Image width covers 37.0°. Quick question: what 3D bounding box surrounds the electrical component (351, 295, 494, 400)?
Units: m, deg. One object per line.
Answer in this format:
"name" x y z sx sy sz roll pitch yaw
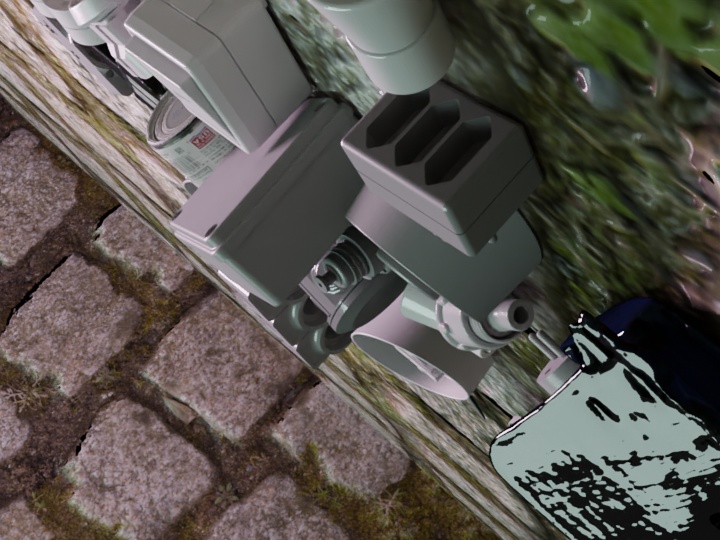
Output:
"electrical component" 0.051 0.060 0.824 0.099 0.064 0.099 41 171 8

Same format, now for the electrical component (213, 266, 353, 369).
"electrical component" -0.056 0.018 1.008 0.062 0.089 0.150 36 169 37

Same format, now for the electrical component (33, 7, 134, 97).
"electrical component" -0.194 -0.178 0.807 0.089 0.050 0.056 47 171 -24

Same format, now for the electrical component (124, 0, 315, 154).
"electrical component" -0.074 -0.108 0.581 0.062 0.061 0.096 37 170 32

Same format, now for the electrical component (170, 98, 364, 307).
"electrical component" -0.046 -0.042 0.618 0.056 0.108 0.109 43 172 -21

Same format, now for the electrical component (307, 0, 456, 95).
"electrical component" 0.009 -0.090 0.371 0.044 0.044 0.065 38 175 29

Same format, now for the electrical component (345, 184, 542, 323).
"electrical component" 0.043 -0.021 0.553 0.099 0.064 0.099 38 -176 -3

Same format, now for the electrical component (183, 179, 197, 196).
"electrical component" -0.082 -0.057 0.849 0.099 0.064 0.099 41 171 8

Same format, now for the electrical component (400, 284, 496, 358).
"electrical component" 0.064 0.027 0.687 0.065 0.044 0.044 33 168 26

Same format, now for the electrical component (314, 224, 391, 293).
"electrical component" 0.005 -0.014 0.651 0.040 0.078 0.040 41 157 22

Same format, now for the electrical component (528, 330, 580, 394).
"electrical component" 0.123 0.061 0.580 0.079 0.043 0.077 43 171 2

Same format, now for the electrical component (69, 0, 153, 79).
"electrical component" -0.135 -0.154 0.644 0.057 0.058 0.078 44 172 -28

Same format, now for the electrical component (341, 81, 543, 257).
"electrical component" 0.041 -0.036 0.463 0.066 0.047 0.076 36 169 36

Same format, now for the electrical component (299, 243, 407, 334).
"electrical component" 0.000 0.000 0.716 0.051 0.080 0.080 46 172 14

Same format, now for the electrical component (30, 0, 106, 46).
"electrical component" -0.216 -0.213 0.728 0.138 0.052 0.073 38 170 30

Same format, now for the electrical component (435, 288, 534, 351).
"electrical component" 0.076 0.024 0.615 0.048 0.048 0.062 45 164 -18
